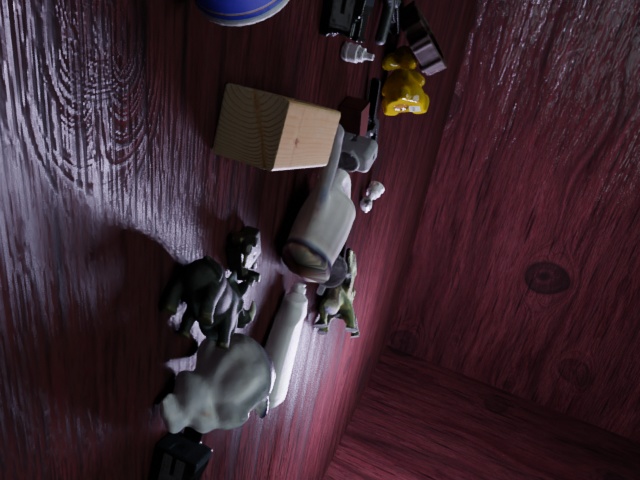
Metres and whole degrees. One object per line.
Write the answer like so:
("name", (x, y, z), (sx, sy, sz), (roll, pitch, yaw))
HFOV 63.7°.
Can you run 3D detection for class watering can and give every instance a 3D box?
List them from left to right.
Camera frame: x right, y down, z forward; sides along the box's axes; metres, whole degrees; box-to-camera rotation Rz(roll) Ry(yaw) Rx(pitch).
("watering can", (0.003, -0.049, 0.982), (0.341, 0.104, 0.228), (78, 34, -63))

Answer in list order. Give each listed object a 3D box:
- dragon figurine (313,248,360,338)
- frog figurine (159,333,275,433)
("dragon figurine", (0.058, 0.137, 1.442), (0.402, 0.122, 0.247), (78, 18, -65))
("frog figurine", (-0.151, 0.206, 0.746), (0.159, 0.140, 0.120), (3, 147, -42))
